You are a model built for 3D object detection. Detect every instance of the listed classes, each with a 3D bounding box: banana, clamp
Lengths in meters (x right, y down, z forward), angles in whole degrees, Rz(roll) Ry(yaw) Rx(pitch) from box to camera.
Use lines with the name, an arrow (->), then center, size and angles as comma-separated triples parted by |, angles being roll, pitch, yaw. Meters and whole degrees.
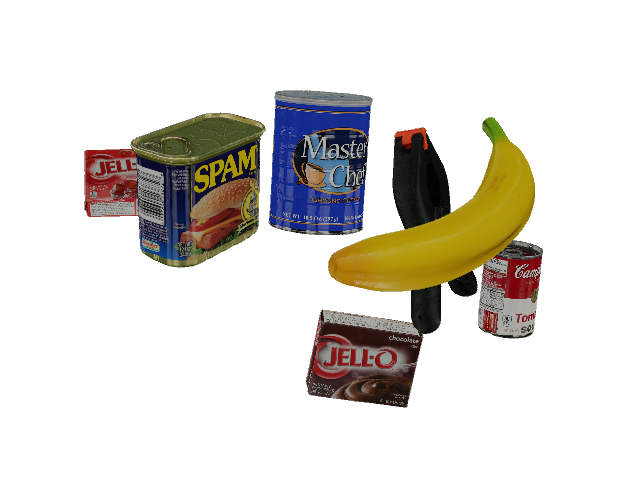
banana -> 0.084, -0.012, 0.667 | 0.070, 0.037, 0.197 | 30, 45, 21
clamp -> 0.091, -0.007, 0.913 | 0.039, 0.171, 0.120 | -13, 17, 23

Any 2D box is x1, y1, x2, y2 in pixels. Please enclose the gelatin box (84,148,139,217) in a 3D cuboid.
gelatin box -> -0.198, -0.061, 1.100 | 0.089, 0.073, 0.030 | -2, -41, -10

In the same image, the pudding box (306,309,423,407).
pudding box -> 0.047, 0.128, 1.157 | 0.113, 0.090, 0.039 | 7, 23, -7

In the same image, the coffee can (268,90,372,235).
coffee can -> -0.001, -0.084, 1.132 | 0.103, 0.140, 0.103 | 3, 12, -1

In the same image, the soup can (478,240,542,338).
soup can -> 0.224, 0.057, 1.266 | 0.068, 0.102, 0.068 | 3, 16, -1

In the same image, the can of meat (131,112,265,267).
can of meat -> -0.086, -0.037, 0.770 | 0.058, 0.084, 0.101 | 18, 29, 31
